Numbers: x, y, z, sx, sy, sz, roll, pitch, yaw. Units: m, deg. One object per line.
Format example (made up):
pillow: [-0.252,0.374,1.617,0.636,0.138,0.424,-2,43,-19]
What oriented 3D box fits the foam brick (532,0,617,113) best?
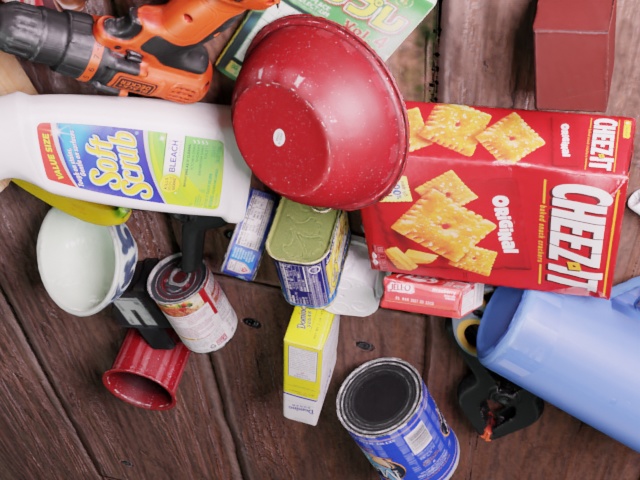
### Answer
foam brick: [0.176,-0.133,0.739,0.051,0.053,0.078,7,144,18]

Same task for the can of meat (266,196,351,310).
can of meat: [-0.006,0.001,0.971,0.057,0.102,0.084,8,147,14]

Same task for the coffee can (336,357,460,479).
coffee can: [0.091,0.215,1.220,0.103,0.102,0.140,-2,141,28]

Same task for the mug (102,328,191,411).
mug: [-0.208,0.152,1.292,0.093,0.081,0.117,26,145,-11]

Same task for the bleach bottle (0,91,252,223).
bleach bottle: [-0.185,-0.070,0.890,0.250,0.068,0.103,2,118,-16]

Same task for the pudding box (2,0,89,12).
pudding box: [-0.212,-0.216,0.818,0.090,0.039,0.114,32,144,-18]

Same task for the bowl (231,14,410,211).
bowl: [-0.014,-0.085,0.808,0.162,0.055,0.162,21,128,29]

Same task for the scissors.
scissors: [0.116,0.056,1.040,0.201,0.016,0.096,21,121,-4]

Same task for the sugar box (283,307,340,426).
sugar box: [-0.009,0.118,1.141,0.048,0.093,0.176,15,145,6]

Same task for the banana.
banana: [-0.255,-0.058,1.042,0.198,0.037,0.070,25,149,16]

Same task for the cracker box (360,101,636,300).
cracker box: [0.141,-0.031,0.881,0.214,0.072,0.164,7,144,15]

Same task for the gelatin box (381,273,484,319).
gelatin box: [0.103,0.046,0.966,0.073,0.030,0.089,8,-172,21]

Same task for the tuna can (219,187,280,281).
tuna can: [-0.065,-0.005,1.003,0.033,0.086,0.086,19,146,-5]

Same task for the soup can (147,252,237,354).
soup can: [-0.136,0.069,1.156,0.069,0.068,0.102,3,143,22]

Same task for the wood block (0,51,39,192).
wood block: [-0.318,-0.144,0.895,0.090,0.090,0.206,20,154,24]

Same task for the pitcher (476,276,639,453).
pitcher: [0.276,0.106,0.975,0.242,0.149,0.145,26,160,-7]

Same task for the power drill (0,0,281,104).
power drill: [-0.130,-0.171,0.785,0.184,0.057,0.188,9,156,-36]

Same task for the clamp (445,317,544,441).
clamp: [0.210,0.156,1.140,0.165,0.036,0.210,11,141,12]

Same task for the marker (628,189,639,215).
marker: [0.305,-0.003,0.889,0.121,0.020,0.020,33,143,-20]

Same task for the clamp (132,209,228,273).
clamp: [-0.125,-0.027,1.039,0.120,0.039,0.172,43,141,-25]
